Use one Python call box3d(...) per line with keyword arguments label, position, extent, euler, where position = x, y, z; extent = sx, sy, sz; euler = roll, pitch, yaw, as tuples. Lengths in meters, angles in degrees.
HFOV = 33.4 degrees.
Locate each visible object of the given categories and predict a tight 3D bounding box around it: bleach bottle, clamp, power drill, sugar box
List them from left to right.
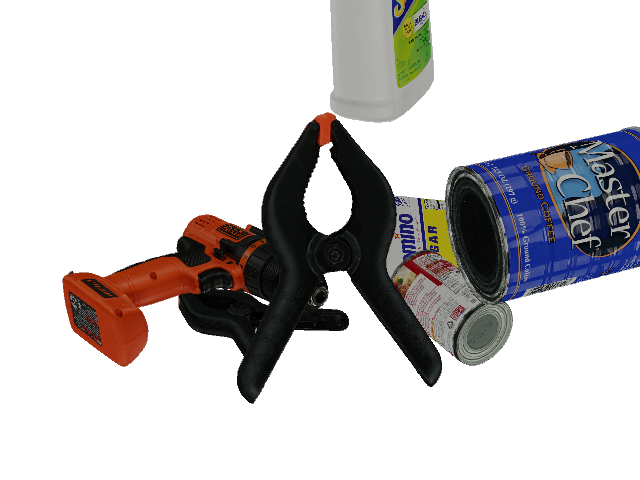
box3d(label="power drill", position=(-0.110, 0.043, 0.920), extent=(0.187, 0.057, 0.185), euler=(-21, 29, -35))
box3d(label="clamp", position=(-0.094, 0.097, 1.256), extent=(0.210, 0.036, 0.164), euler=(13, 23, 27))
box3d(label="clamp", position=(-0.002, 0.015, 0.623), extent=(0.120, 0.171, 0.039), euler=(-13, 1, -12))
box3d(label="bleach bottle", position=(0.042, -0.226, 0.832), extent=(0.068, 0.251, 0.102), euler=(13, 37, 28))
box3d(label="sugar box", position=(0.155, 0.003, 1.236), extent=(0.176, 0.093, 0.048), euler=(3, 23, -2))

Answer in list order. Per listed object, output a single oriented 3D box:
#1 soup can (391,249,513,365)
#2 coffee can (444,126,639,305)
box3d(label="soup can", position=(0.118, 0.060, 0.974), extent=(0.068, 0.068, 0.102), euler=(0, 25, -36))
box3d(label="coffee can", position=(0.175, -0.018, 0.771), extent=(0.140, 0.103, 0.103), euler=(-13, 3, -12))
